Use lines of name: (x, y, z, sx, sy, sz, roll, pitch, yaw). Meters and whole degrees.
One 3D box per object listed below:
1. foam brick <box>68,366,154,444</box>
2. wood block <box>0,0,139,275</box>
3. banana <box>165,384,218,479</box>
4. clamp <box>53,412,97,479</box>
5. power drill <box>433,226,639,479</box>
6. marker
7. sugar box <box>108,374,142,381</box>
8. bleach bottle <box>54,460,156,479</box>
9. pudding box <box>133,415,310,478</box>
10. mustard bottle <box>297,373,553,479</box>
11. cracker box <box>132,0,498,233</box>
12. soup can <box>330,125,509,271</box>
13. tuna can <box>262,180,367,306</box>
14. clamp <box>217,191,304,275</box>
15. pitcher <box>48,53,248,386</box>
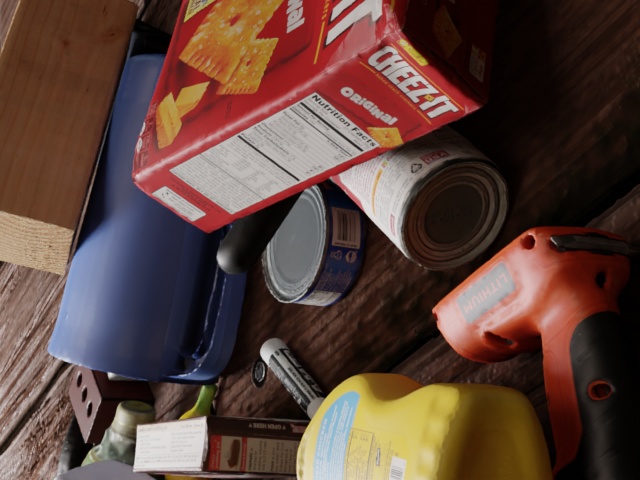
foam brick: (-0.191, 0.142, 0.974, 0.078, 0.051, 0.053, 51, 126, 51)
wood block: (-0.213, -0.090, 0.831, 0.091, 0.090, 0.206, 124, 158, -62)
banana: (-0.085, 0.203, 0.793, 0.070, 0.037, 0.198, -58, 38, 38)
clamp: (-0.234, 0.241, 0.991, 0.165, 0.036, 0.210, 112, 168, -69)
power drill: (0.105, 0.103, 0.481, 0.185, 0.057, 0.187, -46, 47, 49)
marker: (-0.008, 0.102, 0.707, 0.121, 0.020, 0.020, 43, 120, 54)
sugar box: (-0.174, 0.032, 0.980, 0.093, 0.048, 0.176, -54, 44, 38)
bleach bottle: (-0.155, 0.306, 0.830, 0.103, 0.067, 0.251, 12, 108, 50)
pudding box: (-0.063, 0.142, 0.719, 0.114, 0.089, 0.039, -23, 63, 55)
mustard bottle: (0.033, 0.111, 0.500, 0.192, 0.058, 0.096, 169, 103, -68)
cracker box: (-0.004, -0.115, 0.595, 0.214, 0.072, 0.164, -22, 45, 42)
soup can: (0.051, -0.036, 0.594, 0.102, 0.068, 0.068, 50, 125, 51)
tuna can: (-0.005, 0.001, 0.711, 0.086, 0.033, 0.086, -21, 65, 56)
clamp: (-0.017, -0.066, 0.692, 0.171, 0.039, 0.120, -43, 42, 9)
pitcher: (-0.113, -0.013, 0.817, 0.145, 0.149, 0.243, 12, -90, -85)
